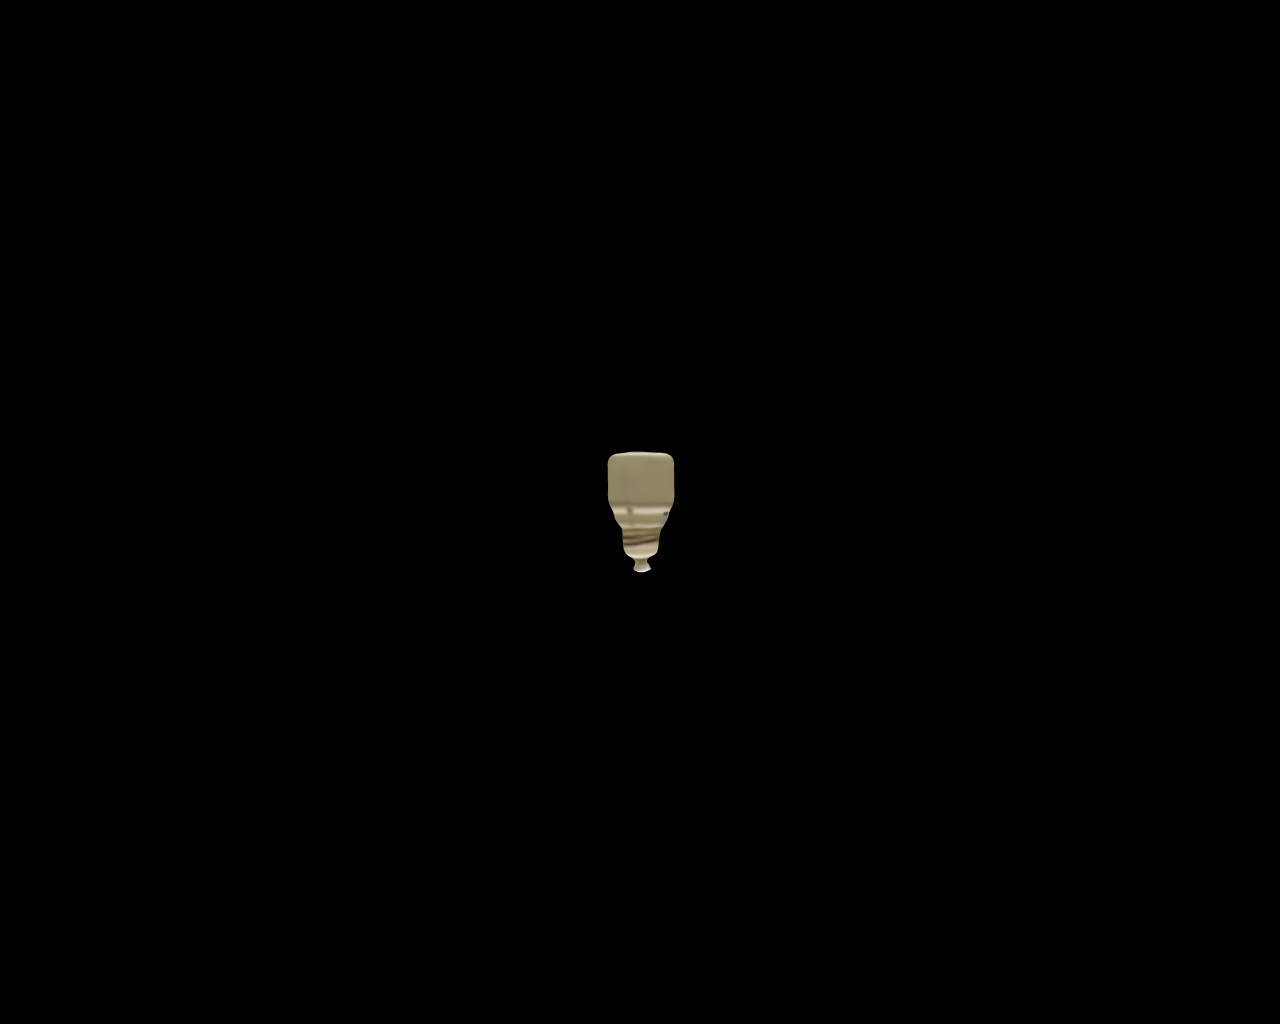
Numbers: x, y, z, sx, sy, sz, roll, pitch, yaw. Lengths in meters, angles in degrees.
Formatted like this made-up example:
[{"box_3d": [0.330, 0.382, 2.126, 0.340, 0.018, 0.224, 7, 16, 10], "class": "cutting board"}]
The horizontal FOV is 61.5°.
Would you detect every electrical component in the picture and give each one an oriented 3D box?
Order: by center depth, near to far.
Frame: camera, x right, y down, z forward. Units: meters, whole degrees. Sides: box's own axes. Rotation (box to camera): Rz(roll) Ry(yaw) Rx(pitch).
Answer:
[{"box_3d": [0.001, -0.003, 0.650, 0.040, 0.078, 0.040, 0, 2, 0], "class": "electrical component"}]
